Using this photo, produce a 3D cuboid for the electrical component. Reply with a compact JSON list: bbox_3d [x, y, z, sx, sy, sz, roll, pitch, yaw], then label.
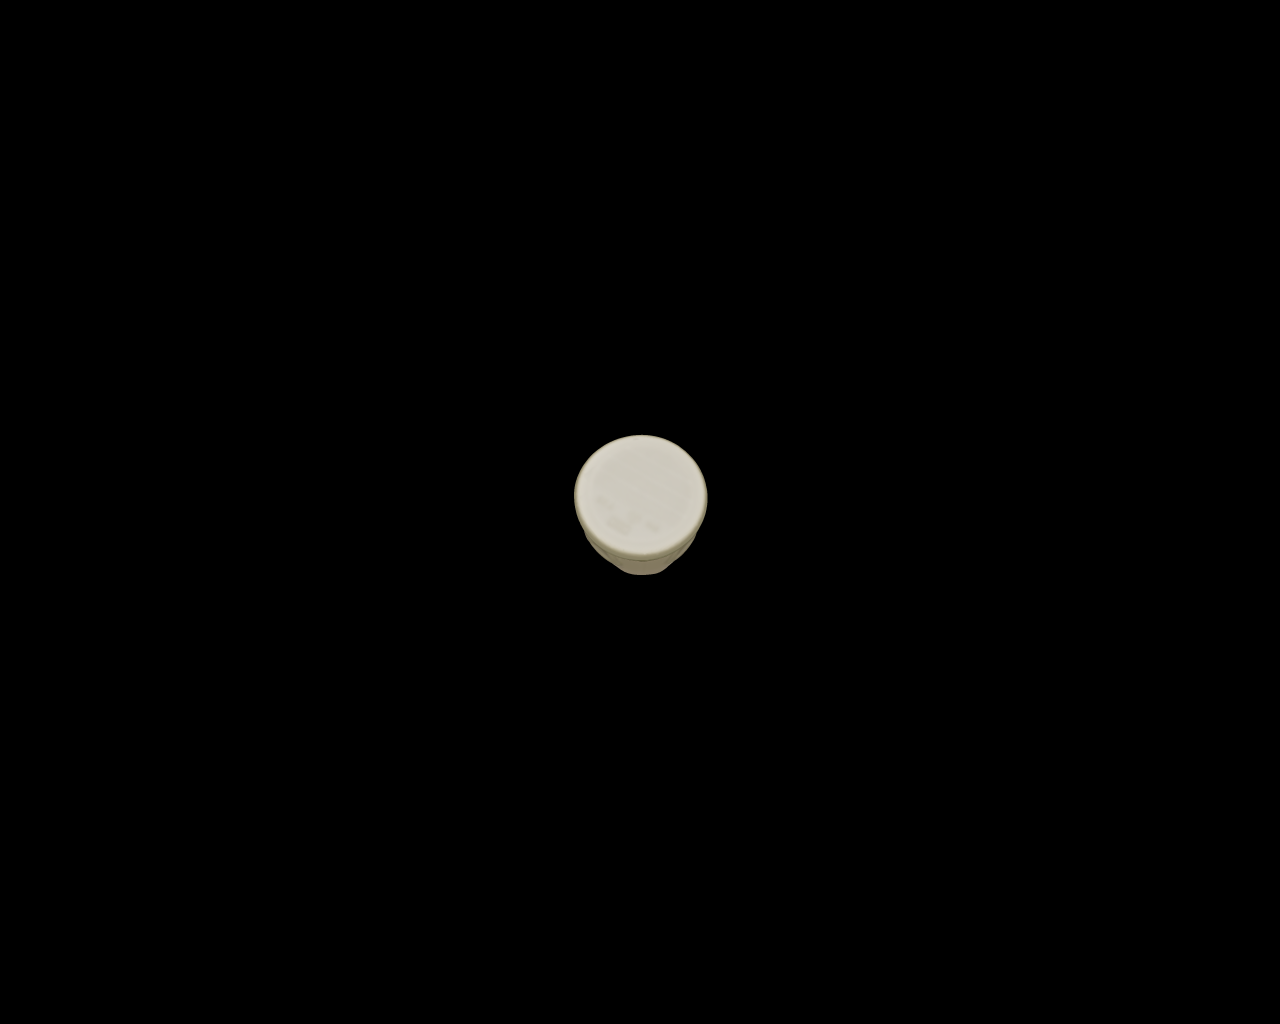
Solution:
[{"bbox_3d":[0.001,-0.003,0.650,0.080,0.080,0.051,0,-21,0],"label":"electrical component"}]
